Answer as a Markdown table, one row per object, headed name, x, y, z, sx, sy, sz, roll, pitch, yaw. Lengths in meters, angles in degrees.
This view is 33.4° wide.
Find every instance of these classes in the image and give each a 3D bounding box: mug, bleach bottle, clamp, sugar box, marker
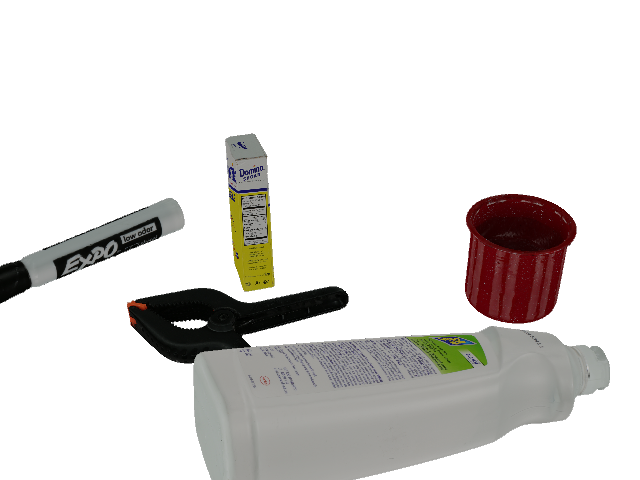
| name | x | y | z | sx | sy | sz | roll | pitch | yaw |
| --- | --- | --- | --- | --- | --- | --- | --- | --- | --- |
| mug | 0.169 | 0.011 | 0.936 | 0.093 | 0.081 | 0.117 | 1 | 35 | 0 |
| bleach bottle | 0.057 | 0.093 | 0.627 | 0.250 | 0.068 | 0.103 | -5 | 22 | -16 |
| clamp | -0.089 | 0.092 | 1.013 | 0.210 | 0.036 | 0.164 | 5 | 36 | 10 |
| sugar box | -0.089 | -0.035 | 1.329 | 0.048 | 0.176 | 0.093 | -9 | 24 | -10 |
| marker | -0.127 | 0.006 | 0.566 | 0.120 | 0.020 | 0.020 | -25 | 13 | -31 |
